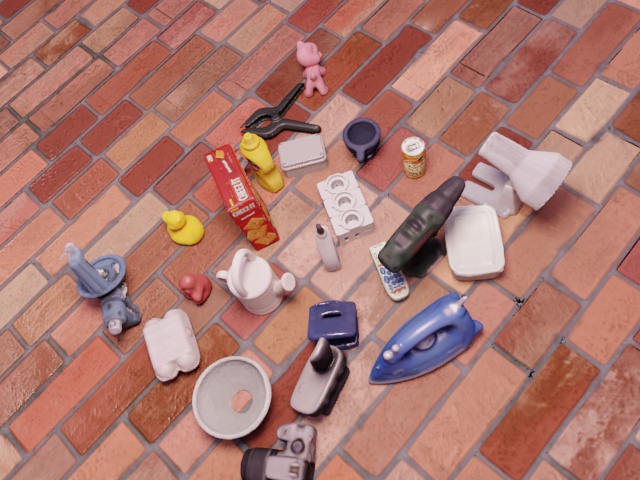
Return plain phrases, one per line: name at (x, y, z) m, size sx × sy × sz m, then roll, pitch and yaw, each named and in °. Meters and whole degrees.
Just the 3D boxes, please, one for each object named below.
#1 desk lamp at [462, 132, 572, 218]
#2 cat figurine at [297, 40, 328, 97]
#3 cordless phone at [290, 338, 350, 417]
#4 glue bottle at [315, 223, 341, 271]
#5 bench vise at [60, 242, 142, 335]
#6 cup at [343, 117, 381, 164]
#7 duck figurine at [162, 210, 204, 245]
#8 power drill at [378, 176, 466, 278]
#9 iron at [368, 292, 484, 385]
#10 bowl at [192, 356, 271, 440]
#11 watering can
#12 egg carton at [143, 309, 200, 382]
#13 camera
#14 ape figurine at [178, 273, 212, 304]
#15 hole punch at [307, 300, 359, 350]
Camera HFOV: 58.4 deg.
desk lamp at (0.407, -0.132, 1.213) m, size 0.202 × 0.214 × 0.118 m, roll 30°, pitch 74°, yaw 22°
cat figurine at (-0.024, -0.460, 1.500) m, size 0.067 × 0.118 × 0.127 m, roll -11°, pitch 64°, yaw 6°
cordless phone at (-0.011, 0.266, 1.125) m, size 0.094 × 0.185 × 0.148 m, roll 18°, pitch 70°, yaw 18°
glue bottle at (0.011, 0.004, 1.248) m, size 0.037 × 0.173 × 0.078 m, roll -15°, pitch 64°, yaw 4°
bench vise at (-0.476, 0.098, 1.271) m, size 0.121 × 0.220 × 0.207 m, roll -41°, pitch 65°, yaw -9°
cup at (0.104, -0.221, 1.378) m, size 0.091 × 0.095 × 0.118 m, roll -1°, pitch 65°, yaw 10°
duck figurine at (-0.335, -0.037, 1.382) m, size 0.104 × 0.086 × 0.077 m, roll 25°, pitch 72°, yaw 20°
power drill at (0.216, -0.010, 1.196) m, size 0.075 × 0.209 × 0.230 m, roll 40°, pitch 78°, yaw 24°
iron at (0.198, 0.199, 1.141) m, size 0.258 × 0.142 × 0.118 m, roll -34°, pitch 64°, yaw -6°
bowl at (-0.174, 0.331, 1.188) m, size 0.167 × 0.075 × 0.167 m, roll -4°, pitch 65°, yaw 9°
watering can at (-0.140, 0.083, 1.229) m, size 0.172 × 0.194 × 0.101 m, roll -14°, pitch 64°, yaw 4°
egg carton at (-0.326, 0.231, 1.266) m, size 0.107 × 0.069 × 0.150 m, roll -26°, pitch 64°, yaw -2°
camera at (-0.082, 0.426, 1.112) m, size 0.136 × 0.101 × 0.143 m, roll 2°, pitch 66°, yaw 12°
ape figurine at (-0.291, 0.105, 1.305) m, size 0.076 × 0.092 × 0.077 m, roll -26°, pitch 63°, yaw -2°
hole punch at (0.026, 0.175, 1.213) m, size 0.108 × 0.091 × 0.101 m, roll -7°, pitch 64°, yaw 8°
